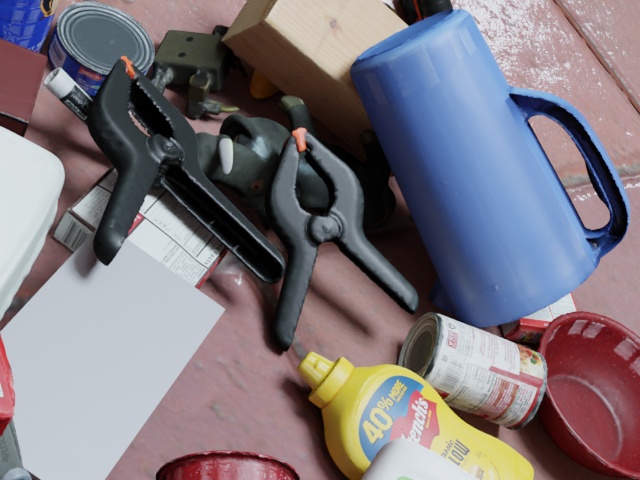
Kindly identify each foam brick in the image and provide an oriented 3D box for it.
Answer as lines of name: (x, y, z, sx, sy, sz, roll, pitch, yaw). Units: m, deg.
foam brick: (-0.245, -0.108, 0.812, 0.051, 0.053, 0.078, 19, 46, -19)

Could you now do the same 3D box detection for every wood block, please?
wood block: (0.030, -0.154, 0.949, 0.206, 0.090, 0.090, 38, 70, -23)

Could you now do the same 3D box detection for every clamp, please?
clamp: (-0.005, 0.001, 0.836, 0.120, 0.039, 0.171, -24, 88, -19)
clamp: (-0.126, -0.054, 0.785, 0.164, 0.036, 0.210, 3, 50, -51)

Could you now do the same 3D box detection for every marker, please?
marker: (-0.167, -0.087, 0.836, 0.121, 0.020, 0.020, 46, 36, -32)

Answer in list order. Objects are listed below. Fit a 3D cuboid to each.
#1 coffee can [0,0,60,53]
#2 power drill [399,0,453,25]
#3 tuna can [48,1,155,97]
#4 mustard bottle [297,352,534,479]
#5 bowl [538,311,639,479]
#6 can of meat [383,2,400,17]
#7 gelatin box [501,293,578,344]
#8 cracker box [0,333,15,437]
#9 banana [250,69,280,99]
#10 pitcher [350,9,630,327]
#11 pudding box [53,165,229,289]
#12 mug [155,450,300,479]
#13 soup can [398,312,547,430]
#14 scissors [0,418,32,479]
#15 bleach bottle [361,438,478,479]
coffee can: (-0.248, -0.220, 0.840, 0.102, 0.141, 0.103, 18, 47, -20)
power drill: (0.106, -0.254, 1.088, 0.187, 0.057, 0.184, 56, 8, -50)
tuna can: (-0.187, -0.161, 0.908, 0.086, 0.034, 0.086, 18, 47, -20)
mustard bottle: (0.062, 0.149, 0.794, 0.191, 0.058, 0.096, 39, 57, 1)
bowl: (0.240, 0.143, 0.919, 0.162, 0.055, 0.162, 18, 47, -20)
can of meat: (0.048, -0.194, 1.073, 0.083, 0.058, 0.102, -11, 63, -41)
gelatin box: (0.196, 0.053, 0.984, 0.073, 0.030, 0.089, 10, 49, -25)
cracker box: (-0.234, 0.071, 0.554, 0.071, 0.214, 0.164, -3, 57, -37)
banana: (-0.048, -0.208, 1.040, 0.069, 0.037, 0.198, -2, 54, -15)
pitcher: (0.132, -0.064, 0.873, 0.149, 0.145, 0.243, -32, 104, -17)
pudding box: (-0.130, -0.004, 0.813, 0.113, 0.039, 0.090, 38, 43, -3)
mug: (-0.052, 0.192, 0.673, 0.117, 0.093, 0.081, 44, 36, -46)
soup can: (0.122, 0.106, 0.864, 0.102, 0.069, 0.068, 22, 46, -16)
scissors: (-0.179, 0.149, 0.577, 0.096, 0.201, 0.016, -36, 36, -25)
bleach bottle: (0.026, 0.251, 0.662, 0.102, 0.068, 0.250, 32, 57, 2)
